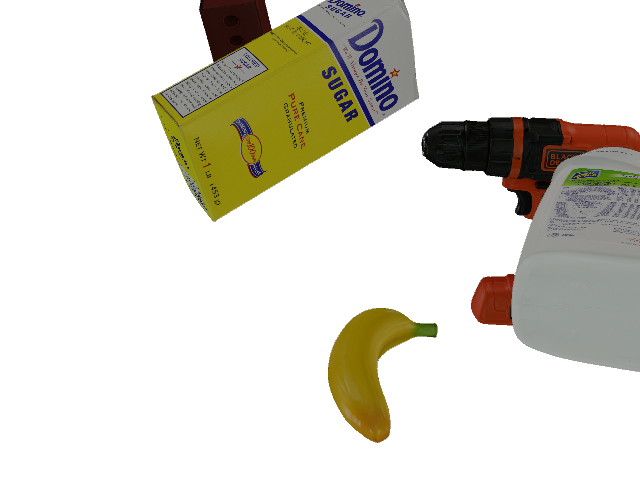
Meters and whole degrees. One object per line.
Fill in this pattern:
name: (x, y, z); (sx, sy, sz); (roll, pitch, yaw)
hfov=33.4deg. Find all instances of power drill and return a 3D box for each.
power drill: (0.176, -0.017, 0.932); (0.184, 0.188, 0.057); (3, 27, 4)

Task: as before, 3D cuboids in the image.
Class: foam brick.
foam brick: (-0.075, -0.195, 0.964); (0.053, 0.051, 0.078); (-6, -42, 7)

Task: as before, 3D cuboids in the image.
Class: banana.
banana: (0.041, 0.093, 0.825); (0.070, 0.037, 0.197); (7, 22, 15)

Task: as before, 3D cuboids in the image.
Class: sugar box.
sugar box: (-0.017, -0.095, 0.715); (0.176, 0.093, 0.048); (-31, 51, -13)

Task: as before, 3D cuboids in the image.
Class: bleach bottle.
bleach bottle: (0.187, -0.007, 0.672); (0.103, 0.068, 0.250); (8, 24, 17)
